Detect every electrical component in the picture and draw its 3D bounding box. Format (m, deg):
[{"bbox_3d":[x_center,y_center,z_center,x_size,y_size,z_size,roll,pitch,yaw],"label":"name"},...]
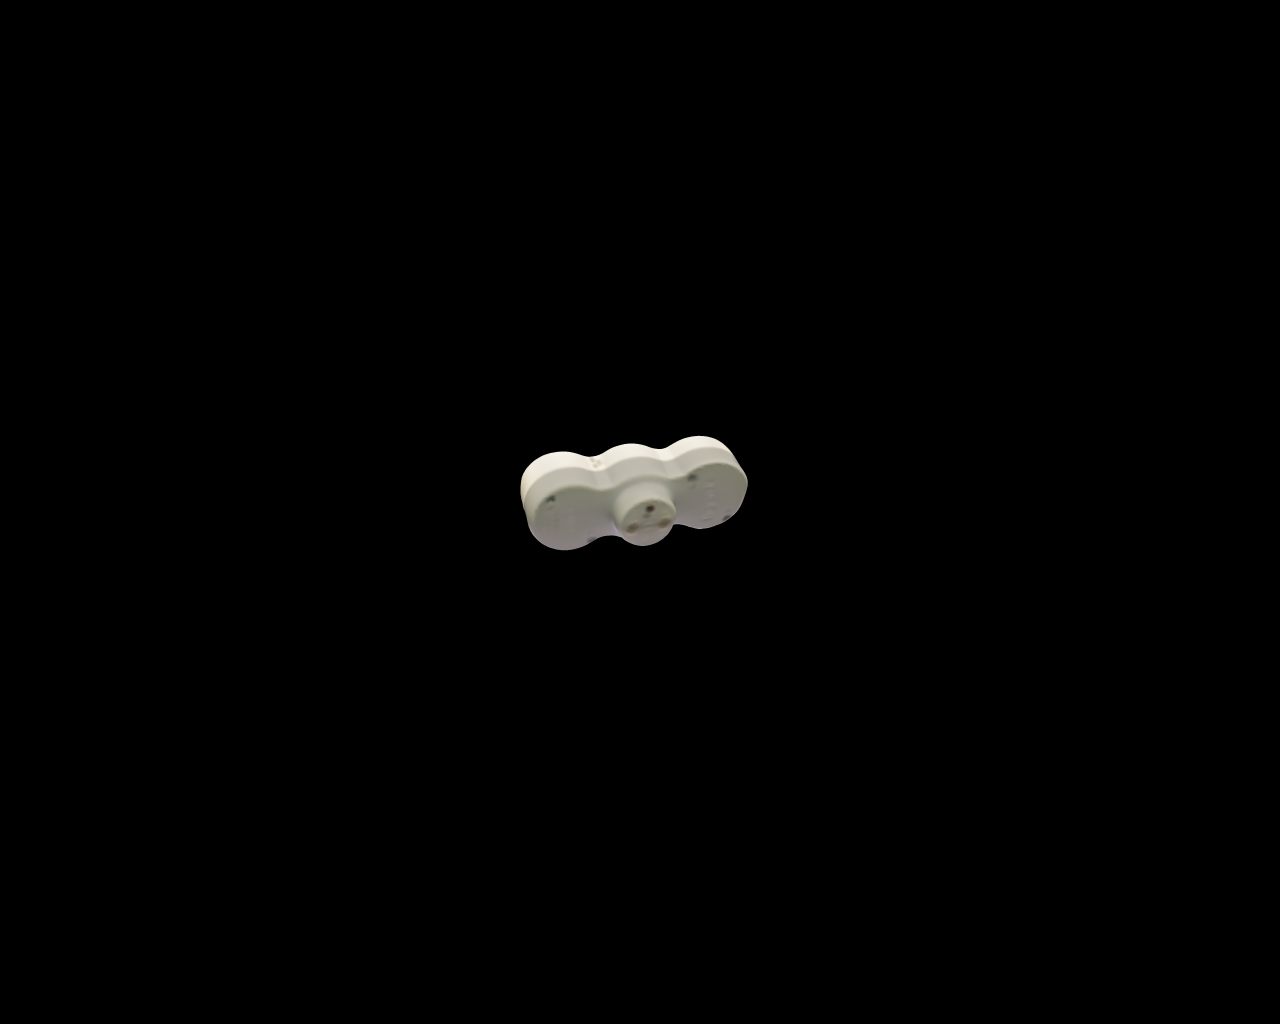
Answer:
[{"bbox_3d":[0.001,-0.003,0.650,0.138,0.052,0.074,-8,36,-11],"label":"electrical component"}]
